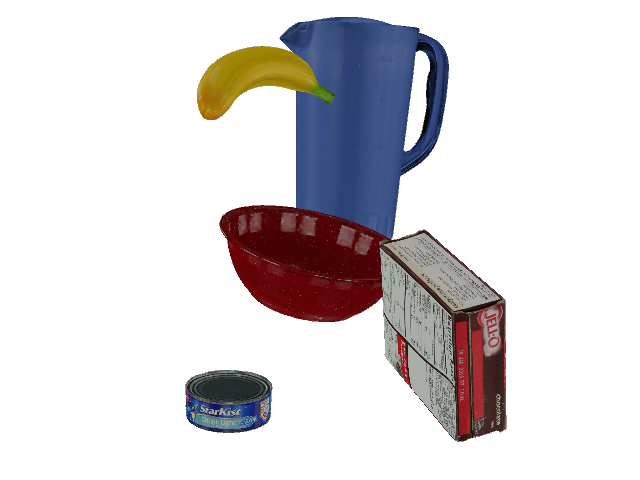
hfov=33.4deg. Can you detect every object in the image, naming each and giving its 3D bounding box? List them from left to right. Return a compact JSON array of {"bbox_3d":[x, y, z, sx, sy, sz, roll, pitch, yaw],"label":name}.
[{"bbox_3d":[-0.091,0.158,1.054,0.086,0.034,0.086,2,13,-1],"label":"tuna can"},{"bbox_3d":[-0.059,-0.148,0.979,0.070,0.037,0.197,41,32,20],"label":"banana"},{"bbox_3d":[-0.009,0.024,0.885,0.162,0.055,0.162,12,18,-4],"label":"bowl"},{"bbox_3d":[0.043,-0.118,1.159,0.149,0.243,0.144,8,12,27],"label":"pitcher"},{"bbox_3d":[0.074,0.056,0.660,0.039,0.090,0.114,-12,26,-18],"label":"pudding box"}]
